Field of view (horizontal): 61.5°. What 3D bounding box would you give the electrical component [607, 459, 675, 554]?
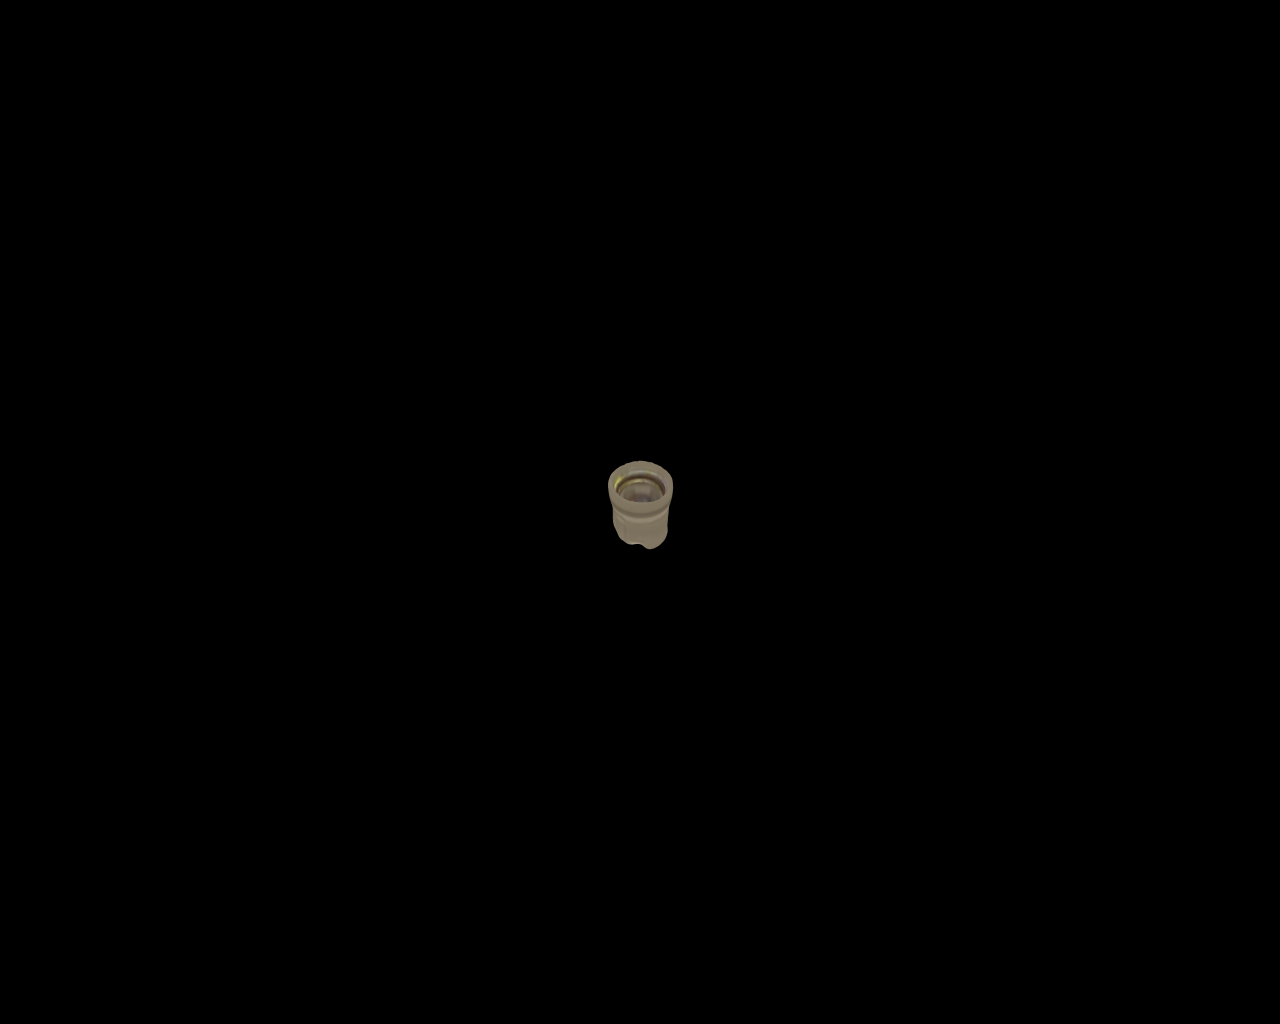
[{"bbox_3d":[0.001,-0.003,0.650,0.040,0.040,0.046,0,-45,0],"label":"electrical component"}]
